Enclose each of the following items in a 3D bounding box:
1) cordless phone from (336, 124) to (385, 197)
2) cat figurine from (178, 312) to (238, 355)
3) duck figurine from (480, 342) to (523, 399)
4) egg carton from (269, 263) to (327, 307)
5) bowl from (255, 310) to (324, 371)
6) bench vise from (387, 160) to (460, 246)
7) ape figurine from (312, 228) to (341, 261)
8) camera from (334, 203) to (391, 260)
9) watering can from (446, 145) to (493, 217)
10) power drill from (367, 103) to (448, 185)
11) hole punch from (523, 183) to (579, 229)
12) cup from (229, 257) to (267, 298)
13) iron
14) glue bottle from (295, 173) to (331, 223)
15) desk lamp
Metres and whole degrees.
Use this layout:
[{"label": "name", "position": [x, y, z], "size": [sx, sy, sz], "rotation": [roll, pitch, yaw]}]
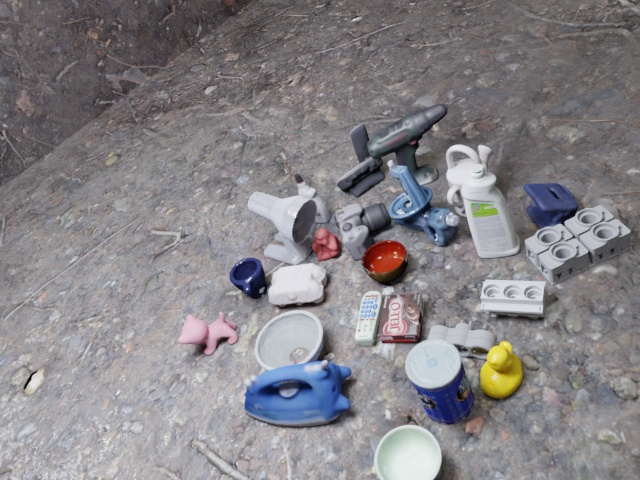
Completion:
[{"label": "cordless phone", "position": [0.099, -0.232, 1.639], "size": [0.148, 0.185, 0.093], "rotation": [-39, 42, -14]}, {"label": "cat figurine", "position": [-0.282, 0.223, 1.415], "size": [0.128, 0.118, 0.067], "rotation": [-28, 40, -2]}, {"label": "duck figurine", "position": [0.341, 0.242, 1.091], "size": [0.077, 0.086, 0.105], "rotation": [15, 55, 38]}, {"label": "egg carton", "position": [-0.056, 0.117, 1.444], "size": [0.150, 0.070, 0.107], "rotation": [-9, 44, 20]}, {"label": "bowl", "position": [-0.060, 0.247, 1.305], "size": [0.167, 0.075, 0.167], "rotation": [-15, 42, 14]}, {"label": "bench vise", "position": [0.249, -0.101, 1.396], "size": [0.206, 0.220, 0.122], "rotation": [8, 51, 34]}, {"label": "ape figurine", "position": [0.014, 0.005, 1.507], "size": [0.076, 0.092, 0.077], "rotation": [-44, 43, -20]}, {"label": "camera", "position": [0.116, -0.043, 1.497], "size": [0.136, 0.101, 0.143], "rotation": [-23, 41, 5]}, {"label": "watering can", "position": [0.367, -0.163, 1.419], "size": [0.100, 0.195, 0.173], "rotation": [1, 48, 29]}, {"label": "power drill", "position": [0.253, -0.248, 1.558], "size": [0.229, 0.209, 0.075], "rotation": [-19, 41, 9]}, {"label": "hole punch", "position": [0.537, -0.092, 1.334], "size": [0.101, 0.091, 0.108], "rotation": [-23, 41, 5]}, {"label": "cup", "position": [-0.175, 0.116, 1.488], "size": [0.091, 0.095, 0.117], "rotation": [-21, 41, 6]}, {"label": "iron", "position": [-0.069, 0.308, 1.194], "size": [0.257, 0.142, 0.118], "rotation": [-13, 42, 15]}, {"label": "glue bottle", "position": [-0.032, -0.118, 1.597], "size": [0.077, 0.174, 0.037], "rotation": [3, 49, 30]}, {"label": "desk lamp", "position": [-0.092, -0.035, 1.511], "size": [0.202, 0.214, 0.118], "rotation": [12, 53, 36]}]
